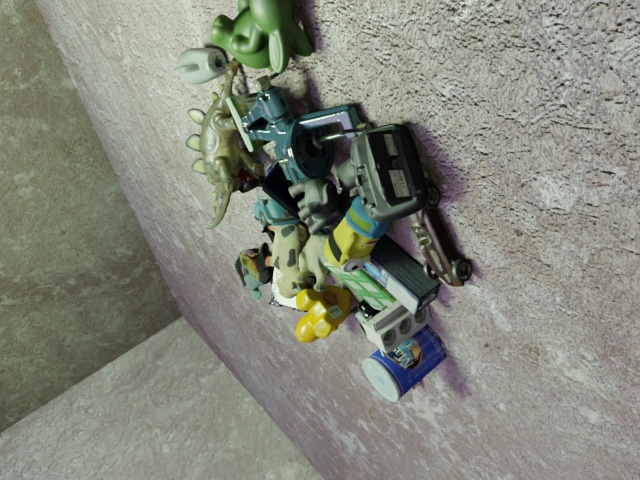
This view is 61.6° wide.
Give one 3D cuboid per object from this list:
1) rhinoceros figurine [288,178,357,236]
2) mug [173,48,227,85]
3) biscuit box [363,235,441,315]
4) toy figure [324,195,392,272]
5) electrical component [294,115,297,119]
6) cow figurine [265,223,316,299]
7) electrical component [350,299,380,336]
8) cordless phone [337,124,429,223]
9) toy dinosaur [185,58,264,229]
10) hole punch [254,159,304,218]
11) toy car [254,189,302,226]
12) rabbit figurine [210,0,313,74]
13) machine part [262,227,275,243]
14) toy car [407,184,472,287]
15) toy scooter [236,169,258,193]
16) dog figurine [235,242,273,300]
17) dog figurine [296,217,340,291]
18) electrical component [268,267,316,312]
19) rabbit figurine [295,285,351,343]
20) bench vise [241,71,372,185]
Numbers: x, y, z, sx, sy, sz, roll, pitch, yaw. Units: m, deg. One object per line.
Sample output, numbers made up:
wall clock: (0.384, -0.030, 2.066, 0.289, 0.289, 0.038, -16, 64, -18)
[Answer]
rhinoceros figurine: (0.016, -0.066, 1.012, 0.073, 0.112, 0.190, 65, -169, 22)
mug: (-0.267, -0.392, 1.202, 0.107, 0.109, 0.080, 8, 114, 45)
biscuit box: (0.133, 0.049, 1.028, 0.203, 0.063, 0.059, 44, 153, 28)
toy figure: (0.074, -0.022, 0.970, 0.180, 0.082, 0.089, -65, 36, 28)
electrical component: (-0.060, -0.211, 1.096, 0.078, 0.045, 0.102, 32, 146, 41)
cow figurine: (-0.069, 0.051, 1.331, 0.127, 0.085, 0.194, 16, 106, 38)
electrical component: (0.127, 0.190, 1.232, 0.119, 0.048, 0.074, 51, 156, 12)
cordless phone: (0.081, -0.091, 0.869, 0.184, 0.089, 0.146, -30, 73, 60)
toy dinosaur: (-0.230, -0.198, 1.273, 0.199, 0.105, 0.470, 34, 128, 35)
hole punch: (-0.061, -0.116, 1.109, 0.142, 0.092, 0.116, 36, -175, -12)
toy car: (-0.100, -0.091, 1.270, 0.162, 0.109, 0.102, -152, 58, -66)
rabbit figurine: (-0.094, -0.353, 0.892, 0.159, 0.121, 0.170, 52, 159, -5)
machine part: (-0.110, 0.016, 1.480, 0.139, 0.039, 0.084, 55, 161, -1)
toy car: (0.182, -0.005, 0.887, 0.089, 0.053, 0.202, -1, 118, 59)
toy scooter: (-0.222, -0.191, 1.397, 0.184, 0.075, 0.135, 11, 129, 64)
dog figurine: (-0.188, 0.065, 1.567, 0.192, 0.108, 0.219, 54, 164, 28)
dog figurine: (0.002, -0.004, 1.196, 0.173, 0.121, 0.190, 18, 120, 53)
electrical component: (-0.067, 0.115, 1.406, 0.115, 0.058, 0.134, 8, 88, 25)
rabbit figurine: (-0.002, 0.184, 1.330, 0.122, 0.162, 0.173, 43, 130, 13)
bench vise: (-0.019, -0.200, 0.956, 0.241, 0.129, 0.223, -3, 110, 40)
